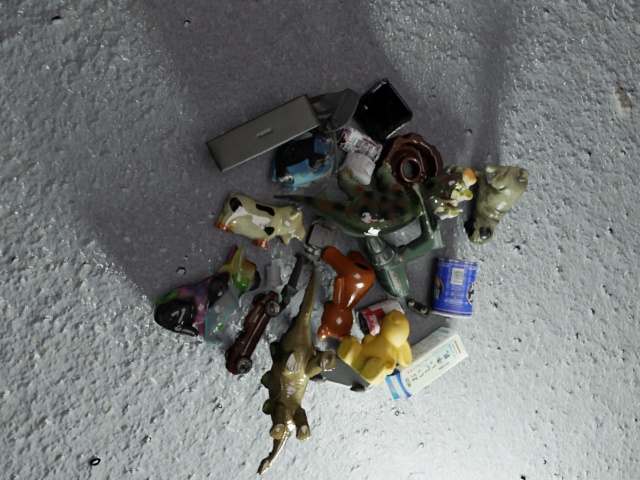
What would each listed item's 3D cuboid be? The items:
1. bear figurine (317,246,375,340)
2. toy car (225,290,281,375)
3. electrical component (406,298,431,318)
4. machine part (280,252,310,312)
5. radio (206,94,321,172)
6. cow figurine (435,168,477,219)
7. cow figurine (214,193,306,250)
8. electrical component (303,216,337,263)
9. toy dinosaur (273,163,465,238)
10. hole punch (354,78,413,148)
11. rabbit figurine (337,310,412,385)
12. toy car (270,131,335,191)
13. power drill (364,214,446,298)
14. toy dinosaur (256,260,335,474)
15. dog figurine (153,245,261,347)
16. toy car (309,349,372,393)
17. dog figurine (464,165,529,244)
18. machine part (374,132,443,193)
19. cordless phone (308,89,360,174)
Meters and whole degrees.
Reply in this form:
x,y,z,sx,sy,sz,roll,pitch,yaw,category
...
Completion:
x,y,z,sx,sy,sz,roll,pitch,yaw,category
0.049,0.132,1.265,0.120,0.132,0.195,9,115,-38,bear figurine
-0.153,0.202,1.192,0.053,0.089,0.202,29,84,-23,toy car
0.248,0.171,1.354,0.063,0.094,0.021,30,82,18,electrical component
-0.060,0.093,1.223,0.039,0.084,0.139,20,60,0,machine part
-0.117,-0.225,1.133,0.230,0.131,0.073,-24,102,3,radio
0.330,-0.115,1.365,0.068,0.098,0.167,52,57,-10,cow figurine
-0.121,-0.046,1.199,0.195,0.085,0.127,23,90,-19,cow figurine
-0.001,-0.005,1.262,0.078,0.045,0.102,27,83,-18,electrical component
0.118,-0.066,1.163,0.405,0.192,0.131,-15,133,-17,toy dinosaur
0.150,-0.313,1.290,0.116,0.092,0.142,-33,112,22,hole punch
0.152,0.247,1.239,0.162,0.122,0.173,38,83,-43,rabbit figurine
-0.026,-0.170,1.203,0.102,0.162,0.109,39,46,-47,toy car
0.207,0.016,1.293,0.207,0.086,0.231,-41,130,-26,power drill
-0.058,0.267,1.172,0.105,0.199,0.471,23,78,-21,toy dinosaur
-0.233,0.103,1.153,0.191,0.108,0.219,23,80,-17,dog figurine
0.044,0.315,1.291,0.201,0.056,0.073,19,80,-22,toy car
0.453,-0.083,1.366,0.121,0.172,0.190,12,81,-10,dog figurine
0.218,-0.174,1.331,0.179,0.056,0.179,-1,93,-22,machine part
0.030,-0.238,1.211,0.089,0.147,0.184,-17,104,-32,cordless phone
